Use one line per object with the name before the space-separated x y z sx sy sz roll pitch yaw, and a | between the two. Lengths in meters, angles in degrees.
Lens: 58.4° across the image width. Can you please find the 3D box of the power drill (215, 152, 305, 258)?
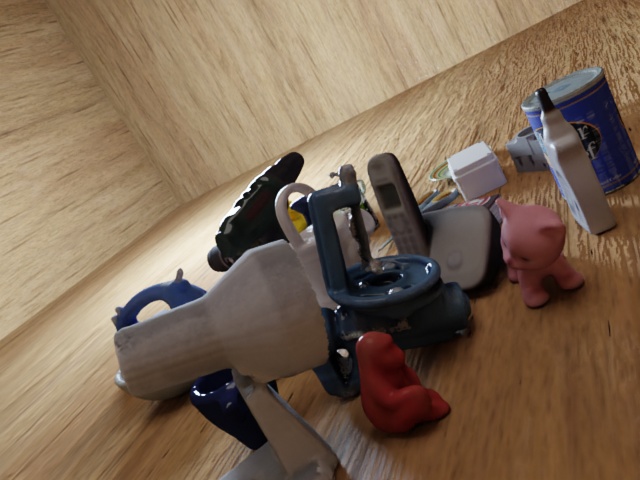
power drill | -0.064 -0.016 0.987 0.075 0.209 0.230 -11 24 50

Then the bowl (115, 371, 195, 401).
bowl | -0.224 0.193 0.881 0.167 0.075 0.167 -28 15 9

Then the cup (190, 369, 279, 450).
cup | -0.076 0.179 0.605 0.092 0.095 0.117 -32 15 -3

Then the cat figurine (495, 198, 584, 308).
cat figurine | 0.214 -0.001 0.588 0.067 0.118 0.128 -28 15 10

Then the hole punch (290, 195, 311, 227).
hole punch | 0.001 -0.077 1.289 0.108 0.091 0.101 -21 18 32

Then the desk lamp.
desk lamp | -0.067 0.132 0.509 0.203 0.214 0.117 -35 16 -14

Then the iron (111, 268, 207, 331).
iron | -0.298 0.148 1.035 0.257 0.141 0.119 -24 16 22

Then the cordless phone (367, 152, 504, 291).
cordless phone | 0.132 -0.027 0.696 0.147 0.185 0.094 -11 24 50

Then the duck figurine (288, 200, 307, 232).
duck figurine | -0.067 -0.049 1.338 0.077 0.086 0.105 -18 19 38

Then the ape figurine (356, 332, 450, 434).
ape figurine | 0.064 0.124 0.522 0.076 0.092 0.078 -25 16 19

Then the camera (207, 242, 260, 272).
camera | -0.198 0.014 1.356 0.136 0.101 0.143 -21 18 31

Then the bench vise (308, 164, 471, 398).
bench vise | 0.027 0.047 0.592 0.207 0.220 0.121 -33 15 -9

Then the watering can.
watering can | 0.009 0.002 0.822 0.172 0.194 0.101 -24 17 23

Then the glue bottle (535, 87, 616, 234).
glue bottle | 0.282 -0.094 0.649 0.037 0.173 0.078 -26 16 16
